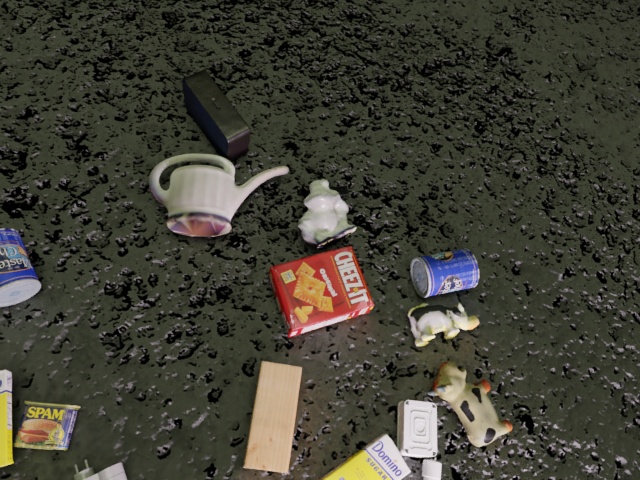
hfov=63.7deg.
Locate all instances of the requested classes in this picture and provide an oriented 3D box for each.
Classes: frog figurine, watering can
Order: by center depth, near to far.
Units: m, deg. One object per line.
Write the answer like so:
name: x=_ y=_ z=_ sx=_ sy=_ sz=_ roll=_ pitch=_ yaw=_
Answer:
watering can: x=-0.251 y=-0.115 z=1.286 sx=0.348 sy=0.102 sz=0.228 roll=2 pitch=66 yaw=-9
frog figurine: x=0.004 y=-0.065 z=1.298 sx=0.137 sy=0.121 sz=0.161 roll=-26 pitch=78 yaw=-2
